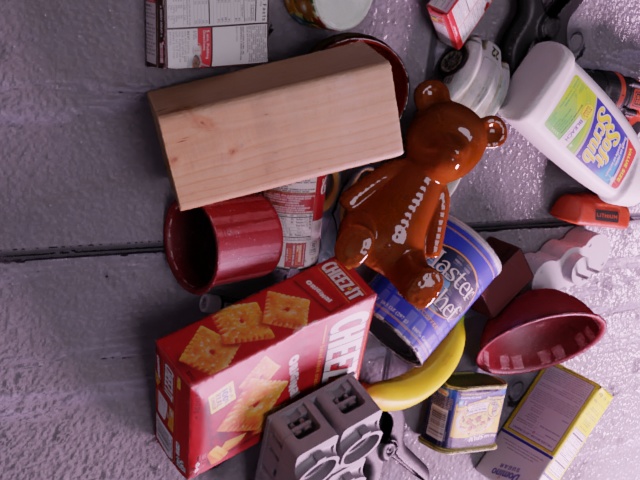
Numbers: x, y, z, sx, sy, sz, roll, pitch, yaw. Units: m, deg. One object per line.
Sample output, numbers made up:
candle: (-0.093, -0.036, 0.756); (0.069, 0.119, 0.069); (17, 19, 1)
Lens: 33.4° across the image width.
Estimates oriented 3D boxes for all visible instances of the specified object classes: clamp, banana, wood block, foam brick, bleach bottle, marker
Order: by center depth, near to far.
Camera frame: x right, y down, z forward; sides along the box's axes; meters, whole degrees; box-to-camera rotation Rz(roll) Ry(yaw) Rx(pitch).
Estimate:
wood block: (-0.040, -0.105, 0.957); (0.206, 0.091, 0.090); (-15, 116, -9)
marker: (-0.066, 0.072, 1.083); (0.120, 0.020, 0.020); (12, 99, -34)
clamp: (0.240, -0.248, 1.190); (0.164, 0.036, 0.210); (11, 102, -37)
bleach bottle: (0.314, -0.116, 1.215); (0.250, 0.068, 0.102); (32, 94, -32)
banana: (0.113, 0.149, 1.221); (0.197, 0.037, 0.069); (-38, 111, -40)
clamp: (0.078, 0.240, 1.242); (0.120, 0.039, 0.171); (-21, 116, -42)
foam brick: (0.202, 0.044, 1.254); (0.078, 0.053, 0.051); (-42, 126, -17)

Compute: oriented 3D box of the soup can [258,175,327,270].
soup can: (-0.030, -0.028, 1.049); (0.068, 0.069, 0.102); (-6, 109, -35)

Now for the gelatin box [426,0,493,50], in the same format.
gelatin box: (0.151, -0.255, 1.110); (0.089, 0.030, 0.073); (-56, 156, -7)

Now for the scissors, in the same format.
scissors: (-0.007, 0.001, 1.110); (0.096, 0.016, 0.202); (33, 86, -36)

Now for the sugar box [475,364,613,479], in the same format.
sugar box: (0.286, 0.247, 1.361); (0.048, 0.093, 0.176); (39, 82, -38)

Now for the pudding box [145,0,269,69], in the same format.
pudding box: (-0.100, -0.201, 0.957); (0.113, 0.039, 0.090); (-11, 111, -35)

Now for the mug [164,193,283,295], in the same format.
mug: (-0.093, 0.008, 1.011); (0.081, 0.093, 0.117); (-10, 141, -39)

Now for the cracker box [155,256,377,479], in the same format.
cracker box: (-0.054, 0.126, 1.046); (0.213, 0.072, 0.164); (-23, 144, -28)

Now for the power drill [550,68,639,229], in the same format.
power drill: (0.341, -0.111, 1.300); (0.184, 0.057, 0.188); (6, 103, -33)

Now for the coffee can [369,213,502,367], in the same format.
coffee can: (0.114, 0.052, 1.160); (0.140, 0.103, 0.102); (-48, 127, -13)

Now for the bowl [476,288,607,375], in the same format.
bowl: (0.259, 0.104, 1.285); (0.162, 0.055, 0.162); (-10, 150, -6)

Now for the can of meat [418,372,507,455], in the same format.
can of meat: (0.174, 0.207, 1.288); (0.101, 0.058, 0.084); (2, 103, -37)
